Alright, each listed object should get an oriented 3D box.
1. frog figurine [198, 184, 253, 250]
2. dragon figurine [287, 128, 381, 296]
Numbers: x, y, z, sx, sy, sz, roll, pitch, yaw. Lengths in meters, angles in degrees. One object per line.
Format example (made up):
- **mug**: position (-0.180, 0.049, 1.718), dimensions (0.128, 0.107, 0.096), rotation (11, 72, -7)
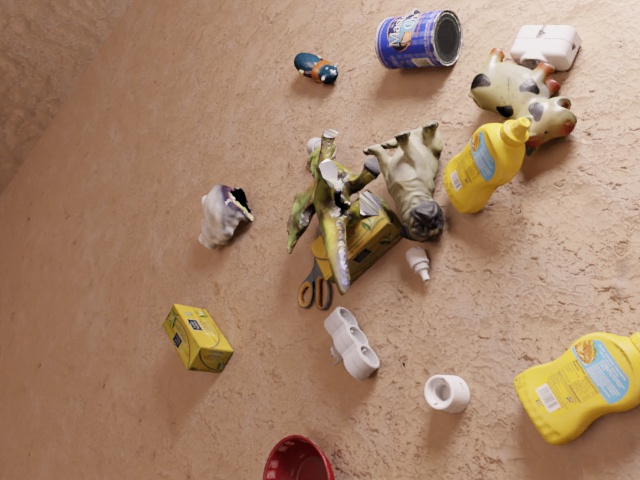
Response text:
- **frog figurine**: position (-0.257, -0.056, 1.285), dimensions (0.158, 0.122, 0.139), rotation (-37, 70, 12)
- **dragon figurine**: position (0.003, -0.049, 0.981), dimensions (0.238, 0.121, 0.420), rotation (-45, 29, 51)
